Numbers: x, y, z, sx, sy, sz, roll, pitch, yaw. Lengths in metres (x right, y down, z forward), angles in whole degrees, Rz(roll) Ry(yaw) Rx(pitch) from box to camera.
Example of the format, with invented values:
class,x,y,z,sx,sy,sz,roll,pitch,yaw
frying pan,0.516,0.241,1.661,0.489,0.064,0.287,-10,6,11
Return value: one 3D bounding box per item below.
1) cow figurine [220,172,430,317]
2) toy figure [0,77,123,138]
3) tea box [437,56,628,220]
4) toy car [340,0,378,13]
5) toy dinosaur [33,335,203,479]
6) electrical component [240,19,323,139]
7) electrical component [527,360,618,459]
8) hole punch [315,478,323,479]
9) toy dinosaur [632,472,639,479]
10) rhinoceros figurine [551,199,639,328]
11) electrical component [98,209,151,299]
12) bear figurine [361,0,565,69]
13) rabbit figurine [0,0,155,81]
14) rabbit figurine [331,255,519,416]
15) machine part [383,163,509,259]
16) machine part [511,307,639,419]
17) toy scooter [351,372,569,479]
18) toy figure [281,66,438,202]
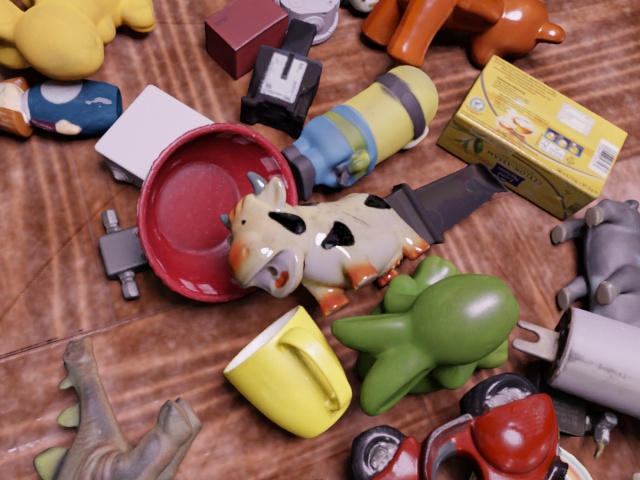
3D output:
class,x,y,z,sx,sy,sz,roll,pitch,yaw
cow figurine,-0.001,-0.001,0.480,0.195,0.085,0.127,-17,63,-48
toy figure,-0.280,-0.133,0.536,0.154,0.057,0.064,-3,27,-9
tea box,0.229,-0.111,0.589,0.170,0.068,0.098,34,70,5
toy car,0.031,-0.364,0.654,0.073,0.056,0.202,-22,76,-14
toy dinosaur,-0.135,0.287,0.393,0.199,0.105,0.471,-25,67,-7
electrical component,-0.037,-0.179,0.587,0.075,0.047,0.119,14,70,-3
electrical component,0.231,0.158,0.511,0.102,0.045,0.078,22,71,0
hole punch,0.027,0.262,0.429,0.142,0.092,0.116,18,66,2
toy dinosaur,0.423,0.220,0.485,0.405,0.131,0.192,-38,81,-24
rhinoceros figurine,0.309,0.050,0.549,0.112,0.073,0.190,2,69,-18
electrical component,-0.177,0.009,0.519,0.063,0.021,0.094,-17,72,-13
bear figurine,0.168,-0.243,0.617,0.196,0.132,0.120,16,30,-32
rabbit figurine,-0.253,-0.221,0.518,0.162,0.121,0.173,-10,57,-3
rabbit figurine,0.090,0.071,0.455,0.159,0.170,0.121,-20,75,-14
machine part,0.128,-0.040,0.569,0.139,0.039,0.084,-25,72,-13
machine part,0.292,0.120,0.465,0.243,0.079,0.079,17,69,16
toy scooter,0.126,0.195,0.433,0.184,0.075,0.135,-20,53,-9
toy figure,0.045,-0.111,0.554,0.180,0.089,0.082,-31,86,-19
